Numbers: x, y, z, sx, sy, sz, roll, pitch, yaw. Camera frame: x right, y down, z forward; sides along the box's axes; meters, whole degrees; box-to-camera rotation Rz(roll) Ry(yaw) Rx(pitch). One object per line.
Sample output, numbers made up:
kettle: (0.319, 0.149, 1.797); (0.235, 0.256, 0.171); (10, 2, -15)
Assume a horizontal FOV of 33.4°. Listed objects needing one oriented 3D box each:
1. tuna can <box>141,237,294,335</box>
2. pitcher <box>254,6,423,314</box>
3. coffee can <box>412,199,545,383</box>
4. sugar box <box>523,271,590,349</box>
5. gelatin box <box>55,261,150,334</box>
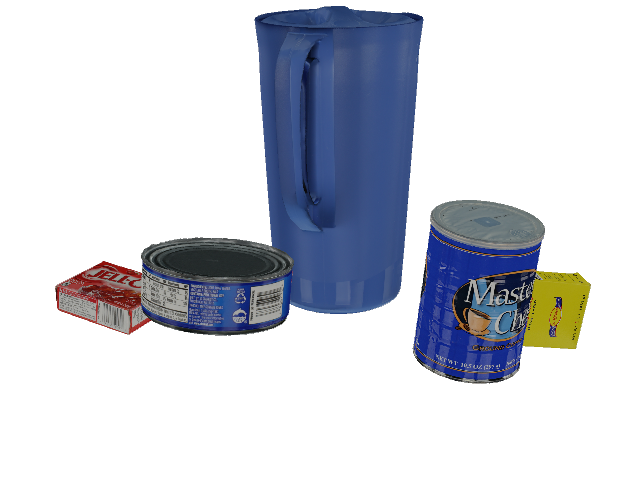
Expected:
tuna can: (-0.059, 0.025, 0.604); (0.086, 0.034, 0.086); (4, 14, -1)
pitcher: (0.010, -0.065, 0.868); (0.149, 0.243, 0.145); (-8, 19, -23)
coffee can: (0.144, 0.046, 0.984); (0.103, 0.140, 0.103); (5, 23, -2)
sugar box: (0.242, 0.084, 1.336); (0.176, 0.093, 0.048); (3, 19, -15)
gelatin box: (-0.197, 0.053, 1.023); (0.089, 0.030, 0.073); (16, 25, 24)
